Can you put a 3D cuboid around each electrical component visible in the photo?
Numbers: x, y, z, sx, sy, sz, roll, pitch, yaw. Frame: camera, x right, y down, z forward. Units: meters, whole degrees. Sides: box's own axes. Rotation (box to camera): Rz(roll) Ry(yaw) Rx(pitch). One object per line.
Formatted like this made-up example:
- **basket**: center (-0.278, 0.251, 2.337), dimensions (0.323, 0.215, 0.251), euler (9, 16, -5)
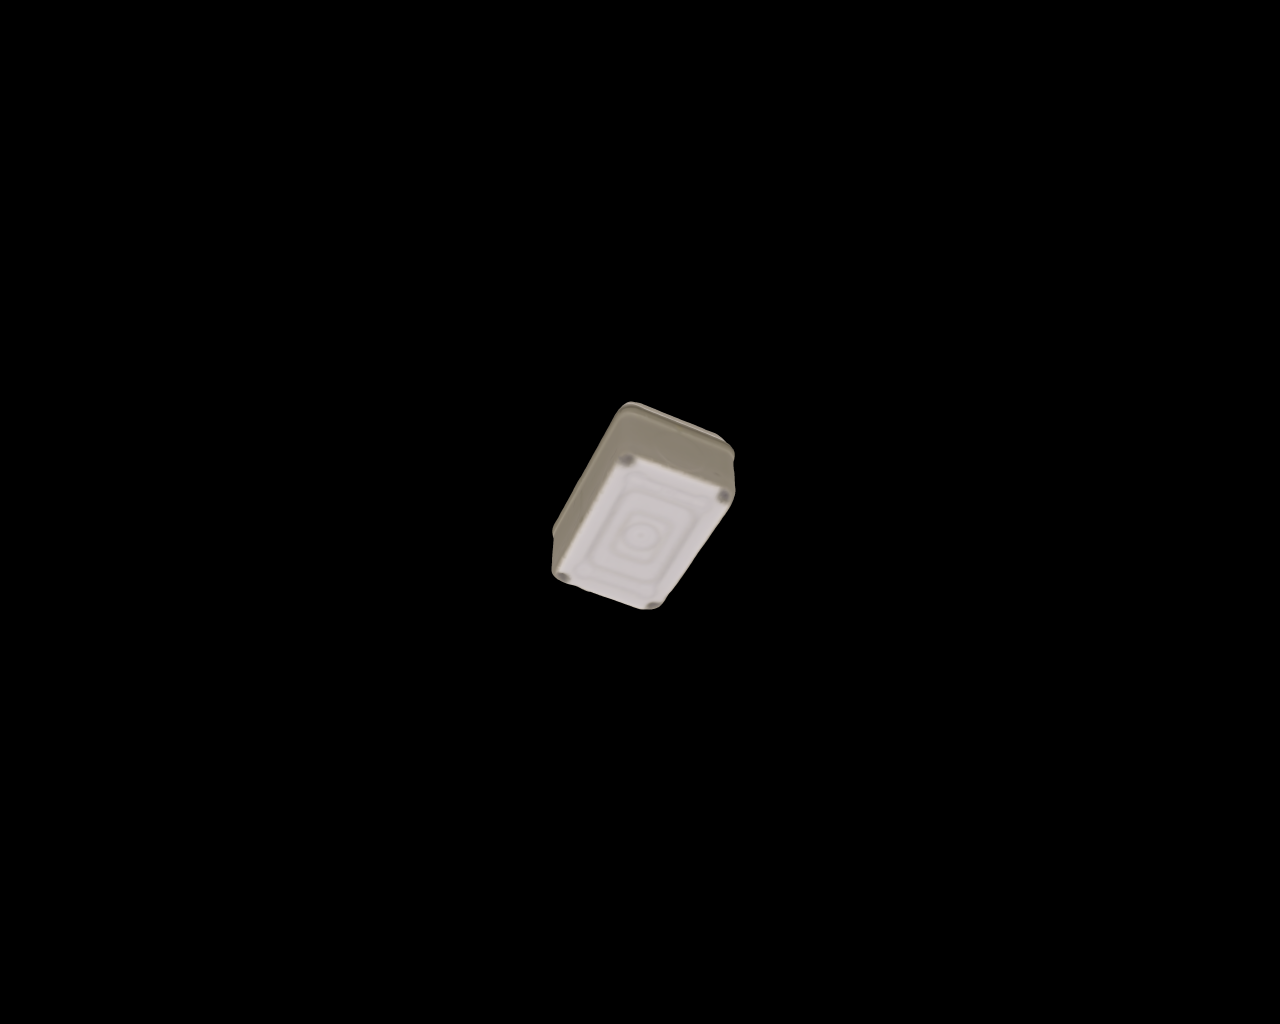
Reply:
- **electrical component**: center (0.001, -0.003, 0.650), dimensions (0.078, 0.113, 0.057), euler (21, 36, -16)
